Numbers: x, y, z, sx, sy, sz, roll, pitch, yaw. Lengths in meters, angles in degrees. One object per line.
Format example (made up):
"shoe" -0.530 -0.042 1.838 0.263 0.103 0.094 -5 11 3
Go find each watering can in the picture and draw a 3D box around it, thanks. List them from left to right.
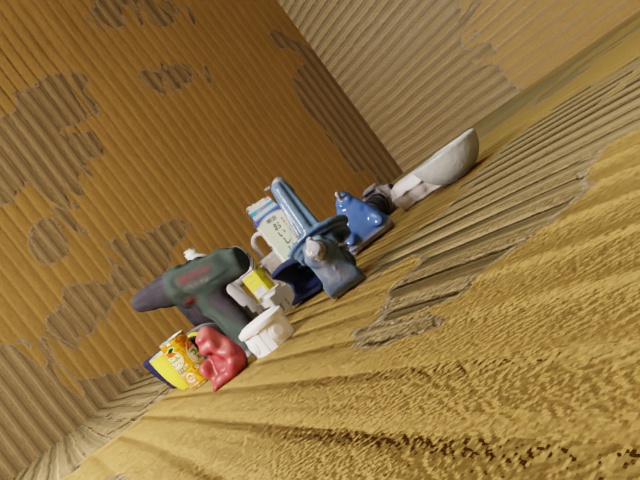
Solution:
"watering can" -0.133 0.054 1.732 0.101 0.194 0.173 -36 3 21

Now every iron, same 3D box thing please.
"iron" 0.086 -0.060 1.353 0.118 0.141 0.258 -37 2 8

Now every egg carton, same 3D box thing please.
"egg carton" 0.248 -0.141 1.437 0.150 0.069 0.107 -36 2 24

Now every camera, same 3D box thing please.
"camera" 0.153 -0.100 1.674 0.143 0.101 0.137 -35 3 33

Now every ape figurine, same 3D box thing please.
"ape figurine" -0.162 0.178 0.905 0.076 0.092 0.077 -39 3 -41

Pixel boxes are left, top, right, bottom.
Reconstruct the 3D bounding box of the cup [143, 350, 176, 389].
"cup" -0.339 0.289 1.337 0.118 0.095 0.092 -37 2 4

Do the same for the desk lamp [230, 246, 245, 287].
"desk lamp" -0.269 0.148 1.655 0.204 0.213 0.117 -38 3 -29

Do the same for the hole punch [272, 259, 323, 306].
"hole punch" -0.030 0.067 1.176 0.108 0.091 0.101 -35 3 40

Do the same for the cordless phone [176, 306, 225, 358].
"cordless phone" -0.318 0.214 1.416 0.147 0.185 0.094 -36 3 28

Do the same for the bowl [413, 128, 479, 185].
"bowl" 0.296 -0.173 1.285 0.167 0.075 0.167 -37 2 2

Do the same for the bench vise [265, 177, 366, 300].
"bench vise" -0.006 -0.021 0.943 0.121 0.220 0.207 -37 2 -11

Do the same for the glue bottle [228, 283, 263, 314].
"glue bottle" -0.182 0.128 1.212 0.078 0.173 0.037 -35 3 39

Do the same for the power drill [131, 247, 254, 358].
"power drill" -0.196 0.126 1.009 0.229 0.208 0.076 -36 3 13
